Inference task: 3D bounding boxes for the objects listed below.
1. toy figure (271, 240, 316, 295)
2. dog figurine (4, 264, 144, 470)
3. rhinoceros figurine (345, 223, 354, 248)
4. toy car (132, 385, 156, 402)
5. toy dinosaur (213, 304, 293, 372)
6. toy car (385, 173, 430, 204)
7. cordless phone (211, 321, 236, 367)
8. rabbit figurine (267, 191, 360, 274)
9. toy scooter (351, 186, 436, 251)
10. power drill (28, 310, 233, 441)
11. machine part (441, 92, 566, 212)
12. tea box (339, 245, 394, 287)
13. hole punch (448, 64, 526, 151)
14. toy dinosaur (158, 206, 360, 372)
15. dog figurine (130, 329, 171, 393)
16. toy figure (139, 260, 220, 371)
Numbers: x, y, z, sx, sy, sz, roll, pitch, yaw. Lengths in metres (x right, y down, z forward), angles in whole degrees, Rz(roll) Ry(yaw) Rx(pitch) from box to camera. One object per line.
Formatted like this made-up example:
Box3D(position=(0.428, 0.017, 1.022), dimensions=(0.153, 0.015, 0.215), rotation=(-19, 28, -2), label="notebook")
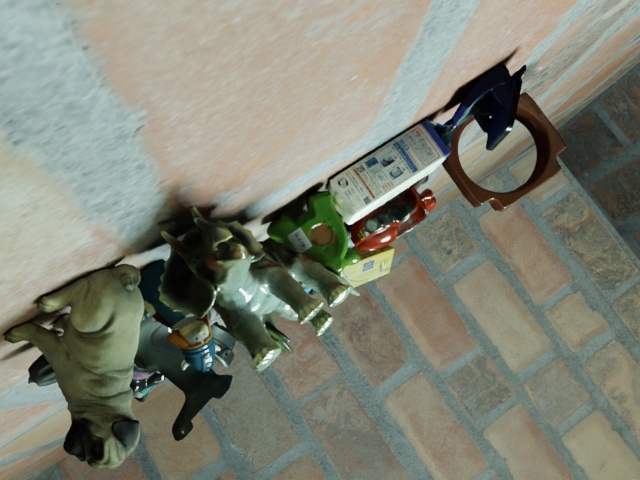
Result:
Box3D(position=(-0.062, 0.060, 1.061), dimensions=(0.082, 0.089, 0.180), rotation=(-28, 155, 11), label="toy figure")
Box3D(position=(-0.236, 0.144, 0.614), dimensions=(0.172, 0.190, 0.121), rotation=(-40, 170, 24), label="dog figurine")
Box3D(position=(0.023, 0.001, 1.091), dimensions=(0.190, 0.112, 0.073), rotation=(-37, 136, -57), label="rhinoceros figurine")
Box3D(position=(-0.351, 0.240, 1.055), dimensions=(0.103, 0.109, 0.161), rotation=(-51, -178, -5), label="toy car")
Box3D(position=(-0.137, 0.150, 1.027), dimensions=(0.105, 0.198, 0.471), rotation=(-30, 170, -7), label="toy dinosaur")
Box3D(position=(0.187, -0.111, 1.156), dimensions=(0.202, 0.053, 0.089), rotation=(-51, 171, -21), label="toy car")
Box3D(position=(-0.282, 0.258, 1.205), dimensions=(0.088, 0.147, 0.184), rotation=(-60, 173, 27), label="cordless phone")
Box3D(position=(-0.002, -0.003, 0.928), dimensions=(0.121, 0.159, 0.170), rotation=(-43, -172, -4), label="rabbit figurine")
Box3D(position=(0.143, -0.046, 0.978), dimensions=(0.184, 0.075, 0.135), rotation=(-27, 172, -13), label="toy scooter")
Box3D(position=(-0.239, 0.175, 0.740), dimensions=(0.232, 0.207, 0.086), rotation=(-43, -178, -25), label="power drill")
Box3D(position=(0.352, -0.173, 1.058), dimensions=(0.201, 0.201, 0.087), rotation=(-35, 175, 4), label="machine part")
Box3D(position=(0.069, 0.046, 1.166), dimensions=(0.169, 0.098, 0.068), rotation=(-20, 127, -42), label="tea box")
Box3D(position=(0.278, -0.228, 0.909), dimensions=(0.142, 0.092, 0.115), rotation=(90, 19, -75), label="hole punch")
Box3D(position=(-0.071, 0.051, 0.726), dimensions=(0.131, 0.192, 0.404), rotation=(-48, 167, 10), label="toy dinosaur")
Box3D(position=(-0.306, 0.181, 0.877), dimensions=(0.191, 0.108, 0.219), rotation=(-31, 167, -6), label="dog figurine")
Box3D(position=(-0.183, 0.102, 0.703), dimensions=(0.064, 0.154, 0.058), rotation=(-32, 174, -8), label="toy figure")
